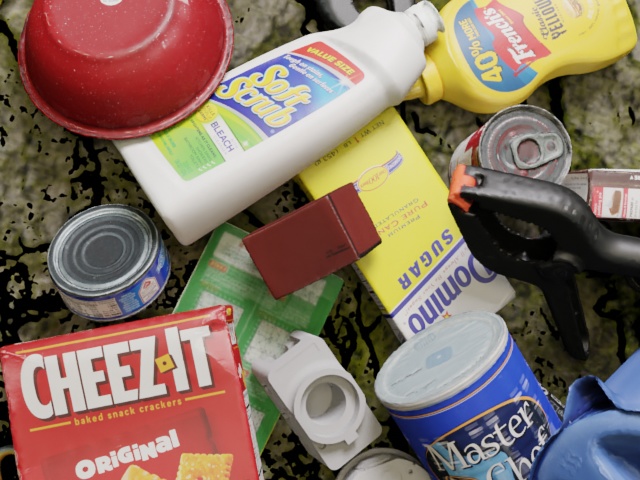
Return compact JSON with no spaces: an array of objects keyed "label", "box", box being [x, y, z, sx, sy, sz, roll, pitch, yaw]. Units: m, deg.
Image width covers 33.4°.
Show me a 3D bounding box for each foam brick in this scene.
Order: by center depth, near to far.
[{"label":"foam brick","box":[-0.005,0.001,0.775,0.078,0.051,0.053,-26,93,25]}]

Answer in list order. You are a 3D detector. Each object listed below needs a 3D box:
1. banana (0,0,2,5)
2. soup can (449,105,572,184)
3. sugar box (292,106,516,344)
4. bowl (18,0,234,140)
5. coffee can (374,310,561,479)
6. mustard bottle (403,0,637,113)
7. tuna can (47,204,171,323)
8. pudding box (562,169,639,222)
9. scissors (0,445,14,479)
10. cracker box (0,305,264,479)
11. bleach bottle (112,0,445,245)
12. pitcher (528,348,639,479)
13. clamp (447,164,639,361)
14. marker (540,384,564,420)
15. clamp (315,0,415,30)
[{"label":"banana","box":[-0.233,-0.207,0.815,0.069,0.037,0.198,31,84,-23]},{"label":"soup can","box":[0.140,-0.057,0.802,0.068,0.102,0.068,1,85,-6]},{"label":"sugar box","box":[0.064,-0.004,0.818,0.093,0.048,0.176,-34,87,-5]},{"label":"bowl","box":[-0.144,-0.155,0.762,0.162,0.055,0.162,-1,67,3]},{"label":"coffee can","box":[0.117,0.136,0.758,0.102,0.103,0.140,-35,107,-8]},{"label":"mustard bottle","box":[0.143,-0.153,0.834,0.191,0.058,0.096,-24,86,-7]},{"label":"tuna can","box":[-0.154,0.016,0.780,0.086,0.034,0.086,-5,53,6]},{"label":"pudding box","box":[0.224,-0.032,0.803,0.090,0.113,0.039,1,90,-5]},{"label":"scissors","box":[-0.246,0.251,0.779,0.096,0.016,0.202,3,84,-4]},{"label":"cracker box","box":[-0.124,0.164,0.757,0.164,0.072,0.214,-11,86,-3]},{"label":"bleach bottle","box":[-0.023,-0.103,0.789,0.250,0.068,0.103,-34,61,-4]},{"label":"pitcher","box":[0.242,0.148,0.722,0.145,0.242,0.149,22,112,23]},{"label":"clamp","box":[0.181,0.008,0.749,0.209,0.165,0.036,36,49,-24]},{"label":"marker","box":[0.159,0.112,0.831,0.121,0.020,0.020,42,82,0]},{"label":"clamp","box":[0.030,-0.223,0.840,0.120,0.039,0.171,-38,92,-1]}]
